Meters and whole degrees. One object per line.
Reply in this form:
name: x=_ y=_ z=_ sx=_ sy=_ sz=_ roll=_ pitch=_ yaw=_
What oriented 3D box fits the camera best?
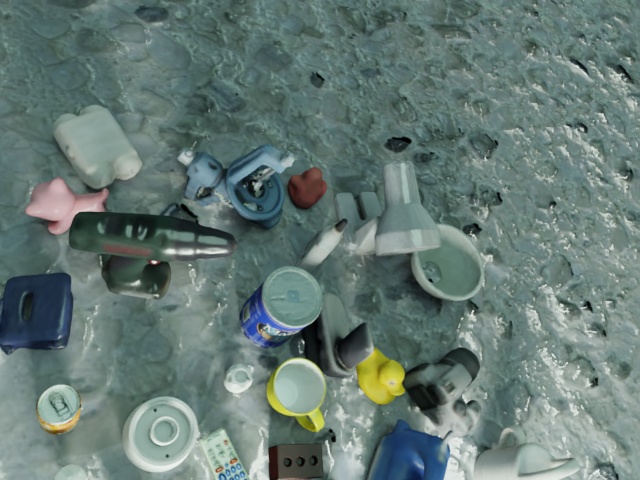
camera: x=0.251 y=0.271 z=1.062 sx=0.137 sy=0.100 sz=0.143 roll=-32 pitch=82 yaw=-33

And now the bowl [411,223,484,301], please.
bowl: x=0.249 y=0.055 z=1.180 sx=0.168 sy=0.074 sz=0.167 roll=10 pitch=63 yaw=-20

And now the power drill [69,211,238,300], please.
power drill: x=-0.261 y=0.021 z=0.879 sx=0.230 sy=0.208 sz=0.075 roll=10 pitch=62 yaw=-20

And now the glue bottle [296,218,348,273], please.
glue bottle: x=0.009 y=0.004 z=1.034 sx=0.037 sy=0.173 sz=0.078 roll=33 pitch=57 yaw=-7

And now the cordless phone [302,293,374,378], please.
cordless phone: x=0.043 y=0.150 z=0.973 sx=0.094 sy=0.184 sz=0.147 roll=-4 pitch=68 yaw=-26

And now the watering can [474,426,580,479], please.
watering can: x=0.370 y=0.413 z=0.994 sx=0.101 sy=0.193 sz=0.173 roll=-30 pitch=81 yaw=-32

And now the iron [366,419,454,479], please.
iron: x=0.146 y=0.422 z=0.917 sx=0.119 sy=0.141 sz=0.258 roll=30 pitch=57 yaw=-9

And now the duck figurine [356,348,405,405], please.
duck figurine: x=0.116 y=0.237 z=1.024 sx=0.078 sy=0.086 sz=0.104 roll=-17 pitch=74 yaw=-30

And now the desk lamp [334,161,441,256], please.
desk lamp: x=0.126 y=-0.043 z=1.086 sx=0.118 sy=0.213 sz=0.203 roll=-5 pitch=68 yaw=-26

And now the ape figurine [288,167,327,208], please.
ape figurine: x=-0.020 y=-0.110 z=1.123 sx=0.078 sy=0.092 sz=0.076 roll=26 pitch=58 yaw=-12

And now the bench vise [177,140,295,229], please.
bench vise: x=-0.141 y=-0.105 z=0.988 sx=0.208 sy=0.219 sz=0.121 roll=9 pitch=63 yaw=-21

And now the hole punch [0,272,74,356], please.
hole punch: x=-0.416 y=0.106 z=0.836 sx=0.101 sy=0.091 sz=0.108 roll=5 pitch=65 yaw=-23

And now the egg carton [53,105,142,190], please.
egg carton: x=-0.386 y=-0.161 z=0.991 sx=0.107 sy=0.069 sz=0.150 roll=-32 pitch=82 yaw=-33

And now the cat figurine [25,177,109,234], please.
cat figurine: x=-0.398 y=-0.060 z=0.908 sx=0.128 sy=0.117 sz=0.067 roll=-9 pitch=70 yaw=-28
